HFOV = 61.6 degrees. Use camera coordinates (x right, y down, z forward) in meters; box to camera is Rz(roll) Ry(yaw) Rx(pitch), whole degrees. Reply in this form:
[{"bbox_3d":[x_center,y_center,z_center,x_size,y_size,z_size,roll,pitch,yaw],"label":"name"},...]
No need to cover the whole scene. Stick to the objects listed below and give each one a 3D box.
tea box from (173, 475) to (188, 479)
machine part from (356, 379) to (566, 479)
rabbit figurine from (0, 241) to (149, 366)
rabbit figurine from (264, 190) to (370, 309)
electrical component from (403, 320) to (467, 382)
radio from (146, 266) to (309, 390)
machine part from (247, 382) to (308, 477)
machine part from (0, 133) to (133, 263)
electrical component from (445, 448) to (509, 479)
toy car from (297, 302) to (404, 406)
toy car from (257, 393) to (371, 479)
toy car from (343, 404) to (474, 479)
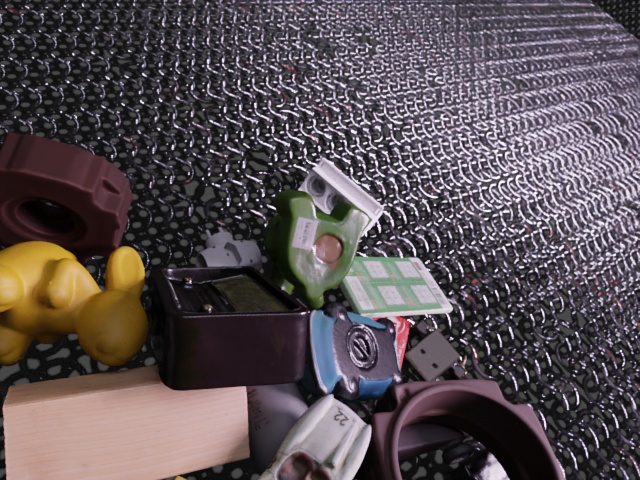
[{"bbox_3d":[-0.086,0.305,0.493,0.170,0.068,0.098,28,46,-4],"label":"tea box"},{"bbox_3d":[0.146,0.249,0.552,0.201,0.087,0.201,3,45,-17],"label":"machine part"},{"bbox_3d":[-0.252,0.076,0.567,0.173,0.121,0.162,20,22,16],"label":"rabbit figurine"},{"bbox_3d":[-0.021,0.015,0.716,0.121,0.170,0.159,2,94,-21],"label":"rabbit figurine"},{"bbox_3d":[0.159,0.162,0.744,0.078,0.045,0.102,-43,74,-13],"label":"electrical component"},{"bbox_3d":[-0.109,0.081,0.567,0.131,0.230,0.073,1,96,-21],"label":"radio"},{"bbox_3d":[-0.041,0.212,0.582,0.079,0.079,0.243,-11,60,-32],"label":"machine part"},{"bbox_3d":[-0.302,-0.038,0.602,0.179,0.179,0.056,12,52,-16],"label":"machine part"},{"bbox_3d":[0.223,0.292,0.664,0.119,0.047,0.075,-16,63,-35],"label":"electrical component"},{"bbox_3d":[0.022,0.140,0.638,0.161,0.103,0.109,14,60,-45],"label":"toy car"},{"bbox_3d":[-0.025,0.232,0.487,0.073,0.056,0.202,37,52,8],"label":"toy car"},{"bbox_3d":[0.093,0.235,0.644,0.202,0.053,0.089,-3,45,-23],"label":"toy car"}]
